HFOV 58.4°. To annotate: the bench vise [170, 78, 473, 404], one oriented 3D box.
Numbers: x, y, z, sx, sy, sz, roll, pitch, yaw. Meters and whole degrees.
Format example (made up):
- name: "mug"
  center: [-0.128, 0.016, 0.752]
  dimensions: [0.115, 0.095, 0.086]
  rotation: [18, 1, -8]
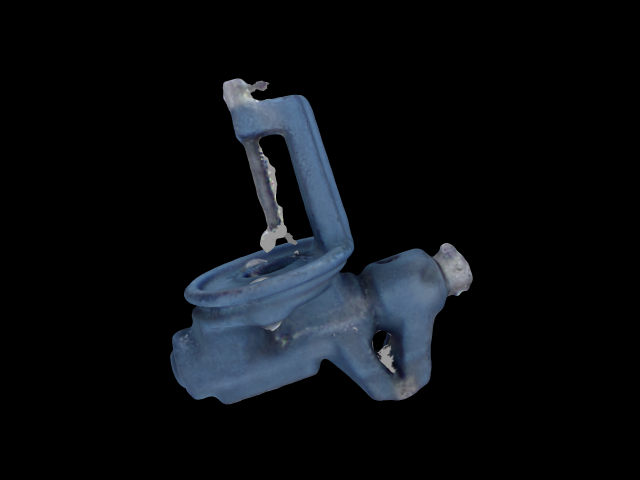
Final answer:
- name: "bench vise"
  center: [-0.002, 0.000, 0.411]
  dimensions: [0.208, 0.220, 0.121]
  rotation: [-4, 8, -27]
